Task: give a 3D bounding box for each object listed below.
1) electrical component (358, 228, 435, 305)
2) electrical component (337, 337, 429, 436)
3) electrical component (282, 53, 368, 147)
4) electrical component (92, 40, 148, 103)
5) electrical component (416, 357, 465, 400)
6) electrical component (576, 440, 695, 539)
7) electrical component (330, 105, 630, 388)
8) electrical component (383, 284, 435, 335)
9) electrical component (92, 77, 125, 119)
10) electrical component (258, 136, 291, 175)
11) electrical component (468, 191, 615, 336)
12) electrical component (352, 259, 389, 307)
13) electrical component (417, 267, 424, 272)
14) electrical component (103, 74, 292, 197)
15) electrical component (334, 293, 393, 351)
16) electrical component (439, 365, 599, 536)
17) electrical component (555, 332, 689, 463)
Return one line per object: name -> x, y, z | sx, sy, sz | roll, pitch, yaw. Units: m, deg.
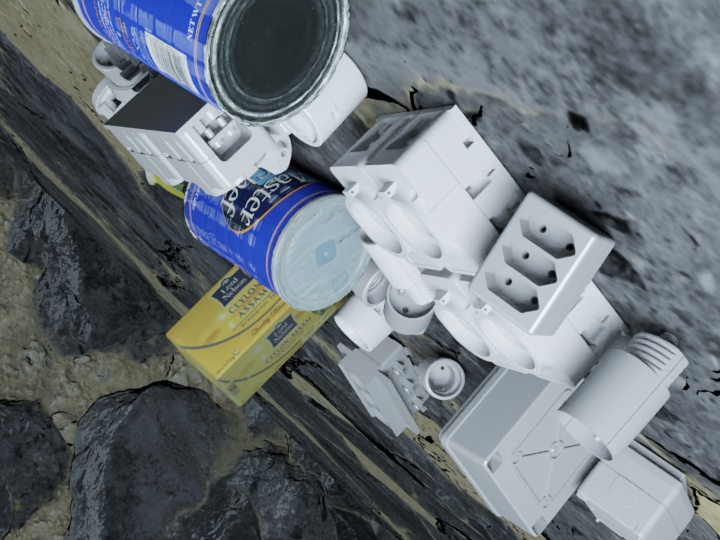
electrical component -> 0.037, -0.008, 0.829 | 0.043, 0.043, 0.081 | 26, 158, 52
electrical component -> 0.030, 0.122, 1.186 | 0.079, 0.063, 0.121 | 34, 163, 36
electrical component -> -0.029, -0.115, 0.693 | 0.055, 0.047, 0.055 | 42, 166, 13
electrical component -> -0.227, -0.193, 1.037 | 0.045, 0.045, 0.055 | 37, 165, 28
electrical component -> 0.077, 0.104, 1.052 | 0.040, 0.040, 0.046 | 46, 172, -9
electrical component -> 0.219, 0.180, 0.837 | 0.062, 0.061, 0.096 | 34, 171, 35
electrical component -> 0.071, -0.011, 0.687 | 0.186, 0.060, 0.105 | 49, 165, -19
electrical component -> 0.042, 0.033, 0.933 | 0.043, 0.043, 0.081 | 42, 166, 10
electrical component -> -0.236, -0.169, 1.100 | 0.057, 0.058, 0.078 | 45, -173, 11
electrical component -> -0.086, -0.108, 0.885 | 0.081, 0.043, 0.043 | 31, 161, 44
electrical component -> 0.110, -0.001, 0.614 | 0.047, 0.065, 0.077 | 38, -166, 25
electrical component -> 0.000, 0.000, 0.954 | 0.055, 0.045, 0.045 | 37, 164, 29
electrical component -> 0.042, -0.030, 0.754 | 0.078, 0.040, 0.040 | 50, 165, -21
electrical component -> -0.108, -0.117, 0.794 | 0.060, 0.105, 0.186 | 51, 165, -25
electrical component -> 0.008, 0.047, 1.062 | 0.055, 0.047, 0.055 | 41, 166, 13
electrical component -> 0.130, 0.128, 0.825 | 0.056, 0.108, 0.108 | 24, 156, 49
electrical component -> 0.157, 0.068, 0.629 | 0.043, 0.081, 0.043 | 42, 167, 12
